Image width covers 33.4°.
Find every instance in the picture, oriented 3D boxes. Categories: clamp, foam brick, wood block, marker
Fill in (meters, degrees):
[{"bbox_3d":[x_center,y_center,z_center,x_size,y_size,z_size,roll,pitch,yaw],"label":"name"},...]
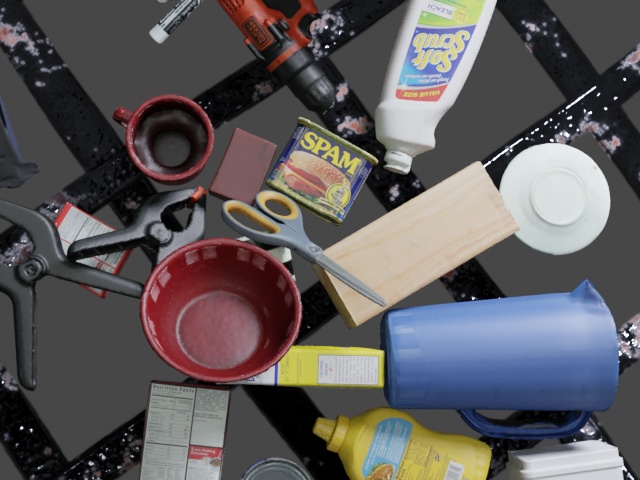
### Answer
[{"bbox_3d":[-0.186,-0.002,1.144,0.120,0.039,0.171,36,53,-10],"label":"clamp"},{"bbox_3d":[-0.085,-0.077,1.186,0.053,0.051,0.078,23,83,-3],"label":"foam brick"},{"bbox_3d":[0.102,0.007,1.174,0.206,0.091,0.090,-30,87,-7],"label":"wood block"},{"bbox_3d":[-0.144,-0.269,1.201,0.121,0.020,0.020,-43,89,9],"label":"marker"},{"bbox_3d":[-0.308,0.043,1.129,0.210,0.036,0.164,45,80,-2],"label":"clamp"}]

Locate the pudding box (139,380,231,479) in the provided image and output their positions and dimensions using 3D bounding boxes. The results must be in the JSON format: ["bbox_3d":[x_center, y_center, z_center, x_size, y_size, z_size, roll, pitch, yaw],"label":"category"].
[{"bbox_3d":[-0.147,0.212,1.158,0.090,0.039,0.113,7,81,-3],"label":"pudding box"}]

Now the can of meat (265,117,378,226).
[{"bbox_3d":[0.000,-0.075,1.192,0.102,0.057,0.084,29,85,-1],"label":"can of meat"}]

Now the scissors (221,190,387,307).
[{"bbox_3d":[-0.007,0.001,1.117,0.202,0.096,0.016,26,126,9],"label":"scissors"}]

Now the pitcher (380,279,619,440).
[{"bbox_3d":[0.190,0.134,1.158,0.243,0.145,0.149,-2,69,-2],"label":"pitcher"}]

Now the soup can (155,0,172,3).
[{"bbox_3d":[-0.183,-0.327,1.195,0.068,0.068,0.102,-33,88,-8],"label":"soup can"}]

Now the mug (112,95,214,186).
[{"bbox_3d":[-0.173,-0.110,1.166,0.117,0.081,0.093,26,82,-2],"label":"mug"}]

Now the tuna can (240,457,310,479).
[{"bbox_3d":[-0.049,0.280,1.161,0.086,0.034,0.086,1,84,-5],"label":"tuna can"}]

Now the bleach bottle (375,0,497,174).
[{"bbox_3d":[0.129,-0.195,1.214,0.102,0.068,0.251,17,85,-3],"label":"bleach bottle"}]

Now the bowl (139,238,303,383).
[{"bbox_3d":[-0.101,0.080,1.083,0.162,0.055,0.162,3,59,-5],"label":"bowl"}]

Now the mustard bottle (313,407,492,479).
[{"bbox_3d":[0.083,0.236,1.165,0.191,0.058,0.096,21,82,-3],"label":"mustard bottle"}]

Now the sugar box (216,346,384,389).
[{"bbox_3d":[-0.024,0.136,1.148,0.176,0.093,0.048,4,84,-5],"label":"sugar box"}]

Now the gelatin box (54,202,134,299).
[{"bbox_3d":[-0.258,0.012,1.173,0.089,0.030,0.073,30,81,-2],"label":"gelatin box"}]

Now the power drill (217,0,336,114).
[{"bbox_3d":[0.000,-0.253,1.166,0.188,0.057,0.184,-37,98,29],"label":"power drill"}]
